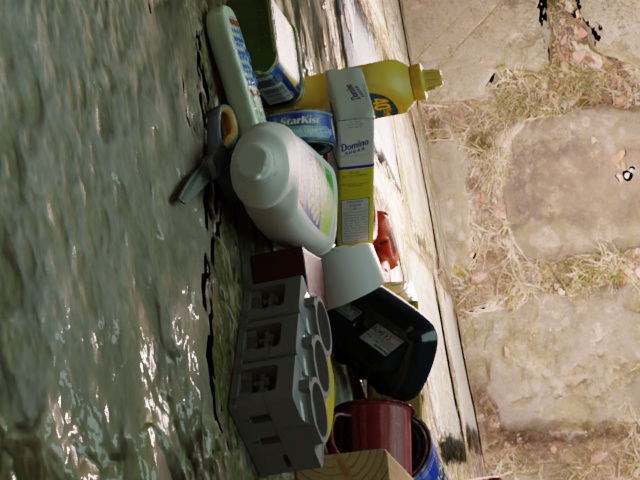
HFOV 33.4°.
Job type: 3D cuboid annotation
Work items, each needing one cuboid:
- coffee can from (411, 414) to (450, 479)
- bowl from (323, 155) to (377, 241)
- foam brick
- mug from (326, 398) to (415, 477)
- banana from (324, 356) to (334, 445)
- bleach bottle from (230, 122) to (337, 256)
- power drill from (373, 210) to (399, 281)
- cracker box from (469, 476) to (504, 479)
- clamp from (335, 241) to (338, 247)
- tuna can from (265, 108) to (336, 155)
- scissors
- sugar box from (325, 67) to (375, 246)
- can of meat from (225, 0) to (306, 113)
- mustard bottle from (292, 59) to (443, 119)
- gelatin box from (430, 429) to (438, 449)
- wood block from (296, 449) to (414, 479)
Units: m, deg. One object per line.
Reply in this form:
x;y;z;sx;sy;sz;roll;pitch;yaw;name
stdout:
0.098;0.280;1.273;0.140;0.103;0.103;66;17;-47;coffee can
0.031;-0.072;1.404;0.162;0.055;0.162;-11;90;-79;bowl
-0.028;0.041;1.009;0.078;0.051;0.053;37;44;-73;foam brick
0.050;0.223;1.164;0.117;0.093;0.081;24;54;-38;mug
-0.008;0.152;1.035;0.197;0.037;0.069;-71;149;-69;banana
-0.035;-0.044;0.959;0.250;0.068;0.102;27;65;-79;bleach bottle
0.076;0.043;1.520;0.187;0.057;0.184;-84;163;-49;power drill
0.175;0.364;1.417;0.213;0.164;0.072;50;28;-68;cracker box
0.033;0.026;1.305;0.210;0.036;0.164;84;0;-56;clamp
-0.028;-0.103;1.066;0.086;0.086;0.034;26;55;-76;tuna can
-0.086;-0.047;0.898;0.201;0.016;0.096;-83;159;-57;scissors
0.033;-0.087;1.150;0.093;0.048;0.176;-101;-171;-46;sugar box
-0.057;-0.192;1.081;0.084;0.057;0.102;44;35;-67;can of meat
0.043;-0.162;1.196;0.096;0.192;0.058;48;33;-69;mustard bottle
0.117;0.276;1.451;0.089;0.073;0.030;34;46;-73;gelatin box
0.049;0.278;1.063;0.206;0.090;0.091;57;25;-62;wood block
